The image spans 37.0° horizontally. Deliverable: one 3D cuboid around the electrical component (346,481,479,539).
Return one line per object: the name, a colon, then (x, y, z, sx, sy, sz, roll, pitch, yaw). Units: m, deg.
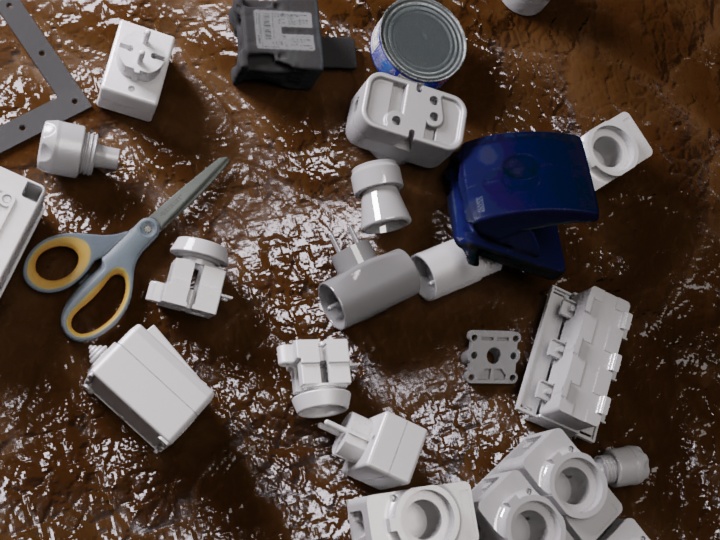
electrical component: (0.050, 0.249, 0.852, 0.089, 0.062, 0.150, -4, 76, -20)

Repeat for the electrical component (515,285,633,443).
electrical component: (0.194, 0.080, 0.949, 0.079, 0.063, 0.121, 25, 68, -11)

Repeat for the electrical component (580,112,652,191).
electrical component: (0.224, -0.105, 1.016, 0.089, 0.056, 0.050, -31, 87, -24)

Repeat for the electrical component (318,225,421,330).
electrical component: (0.000, 0.000, 0.914, 0.077, 0.043, 0.079, -25, 84, -24)

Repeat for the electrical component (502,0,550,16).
electrical component: (0.169, -0.284, 1.051, 0.055, 0.047, 0.055, 5, 73, -18)

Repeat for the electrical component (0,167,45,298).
electrical component: (-0.308, -0.032, 0.808, 0.109, 0.056, 0.108, 25, 68, -11)

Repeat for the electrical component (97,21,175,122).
electrical component: (-0.181, -0.170, 0.880, 0.047, 0.077, 0.065, 16, 71, -15)

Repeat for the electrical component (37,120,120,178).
electrical component: (-0.225, -0.094, 0.862, 0.062, 0.043, 0.043, 10, 72, -18)

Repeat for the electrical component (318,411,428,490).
electrical component: (0.003, 0.138, 0.864, 0.077, 0.066, 0.047, 26, 68, -11)

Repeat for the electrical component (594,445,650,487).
electrical component: (0.222, 0.175, 0.948, 0.061, 0.035, 0.035, -5, 77, -18)

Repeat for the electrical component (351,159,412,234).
electrical component: (0.018, -0.064, 0.938, 0.045, 0.045, 0.055, -7, 77, -21)

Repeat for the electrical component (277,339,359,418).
electrical component: (-0.033, 0.089, 0.877, 0.066, 0.048, 0.055, 0, 68, -20)

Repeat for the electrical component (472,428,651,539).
electrical component: (0.181, 0.238, 0.902, 0.105, 0.060, 0.186, -39, 90, -24)

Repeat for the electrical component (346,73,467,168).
electrical component: (0.039, -0.130, 0.955, 0.095, 0.059, 0.053, 15, 71, -15)

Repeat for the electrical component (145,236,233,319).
electrical component: (-0.133, 0.005, 0.866, 0.066, 0.048, 0.055, 16, 78, -15)

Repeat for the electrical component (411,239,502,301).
electrical component: (0.089, -0.007, 0.947, 0.081, 0.043, 0.043, -21, 83, -23)

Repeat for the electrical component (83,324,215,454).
electrical component: (-0.164, 0.084, 0.823, 0.096, 0.062, 0.061, 43, 66, -4)
